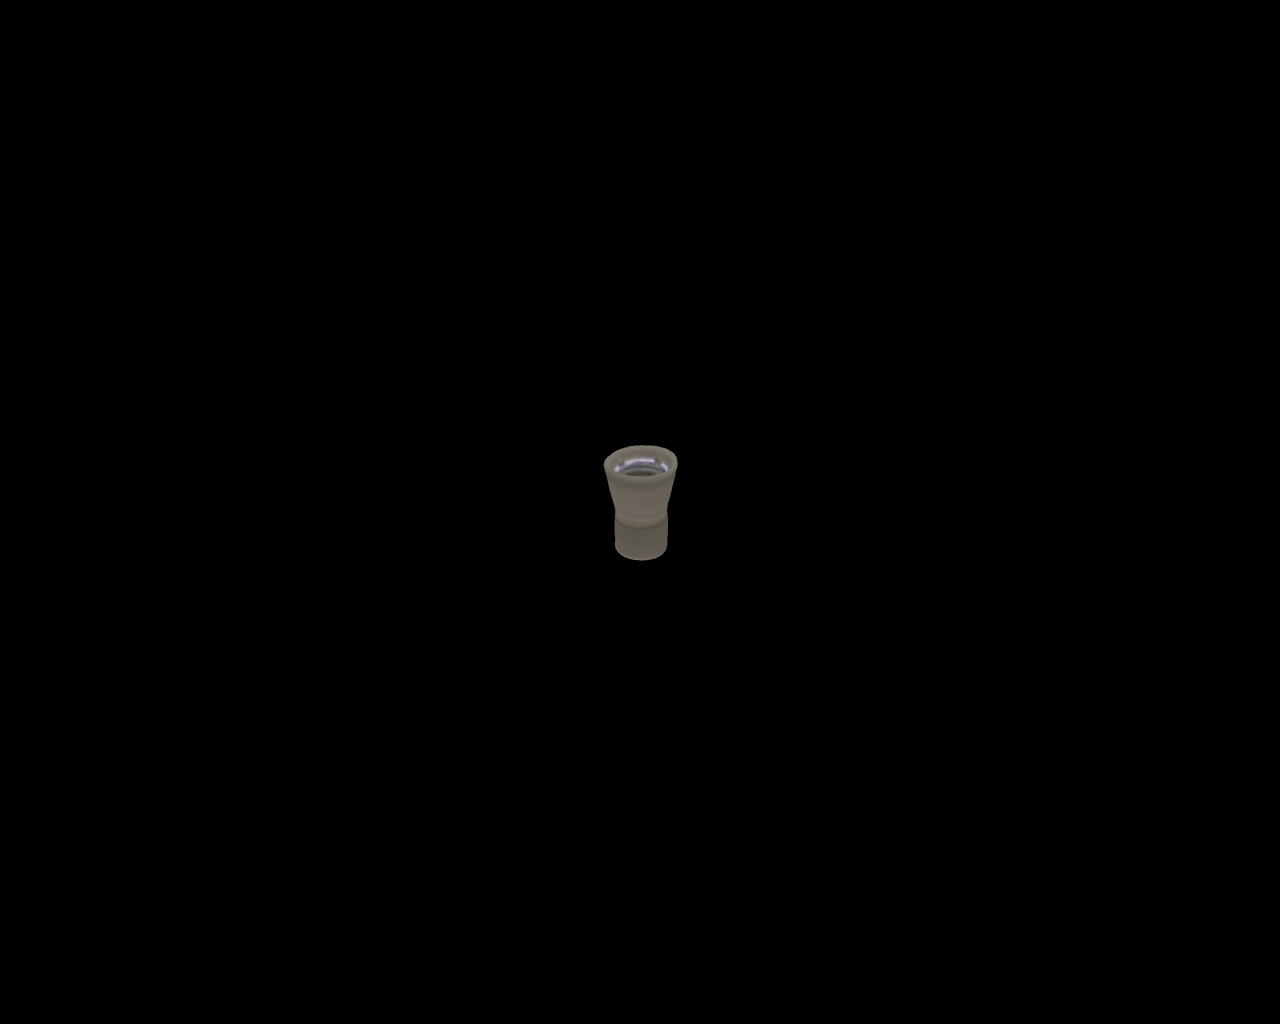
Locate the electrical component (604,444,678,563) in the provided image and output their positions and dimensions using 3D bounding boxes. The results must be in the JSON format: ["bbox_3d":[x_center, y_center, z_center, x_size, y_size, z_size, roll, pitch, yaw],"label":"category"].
[{"bbox_3d":[0.001,-0.003,0.650,0.044,0.065,0.044,0,29,0],"label":"electrical component"}]
